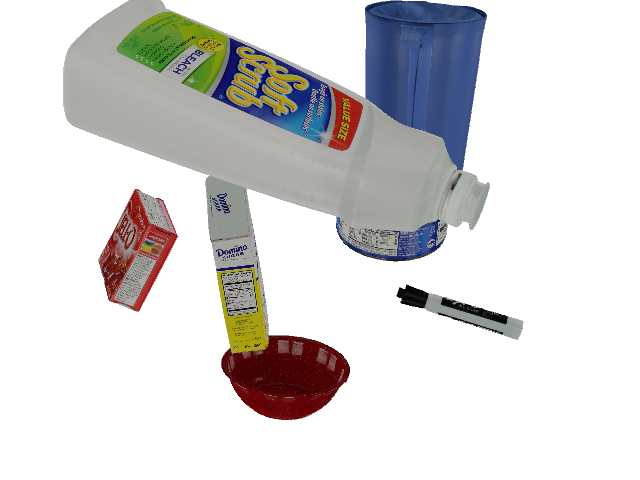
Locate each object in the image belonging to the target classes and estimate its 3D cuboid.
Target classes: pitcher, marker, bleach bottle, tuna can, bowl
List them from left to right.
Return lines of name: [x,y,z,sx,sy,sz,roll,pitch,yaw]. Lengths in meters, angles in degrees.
bowl: [-0.045,0.179,1.342,0.162,0.055,0.162,3,21,-2]
bleach bottle: [-0.021,-0.067,0.627,0.251,0.068,0.102,21,39,15]
tuna can: [0.054,-0.021,0.806,0.086,0.034,0.086,1,33,-1]
pitcher: [0.108,-0.142,1.202,0.149,0.243,0.145,-12,26,-30]
marker: [0.131,0.067,1.010,0.121,0.020,0.020,17,1,4]

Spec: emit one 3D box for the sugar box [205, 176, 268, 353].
sugar box: [-0.084,0.024,1.078,0.048,0.093,0.176,-9,-43,-1]

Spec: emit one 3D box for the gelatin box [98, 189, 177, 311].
gelatin box: [-0.153,0.006,0.883,0.030,0.073,0.089,24,14,-25]
